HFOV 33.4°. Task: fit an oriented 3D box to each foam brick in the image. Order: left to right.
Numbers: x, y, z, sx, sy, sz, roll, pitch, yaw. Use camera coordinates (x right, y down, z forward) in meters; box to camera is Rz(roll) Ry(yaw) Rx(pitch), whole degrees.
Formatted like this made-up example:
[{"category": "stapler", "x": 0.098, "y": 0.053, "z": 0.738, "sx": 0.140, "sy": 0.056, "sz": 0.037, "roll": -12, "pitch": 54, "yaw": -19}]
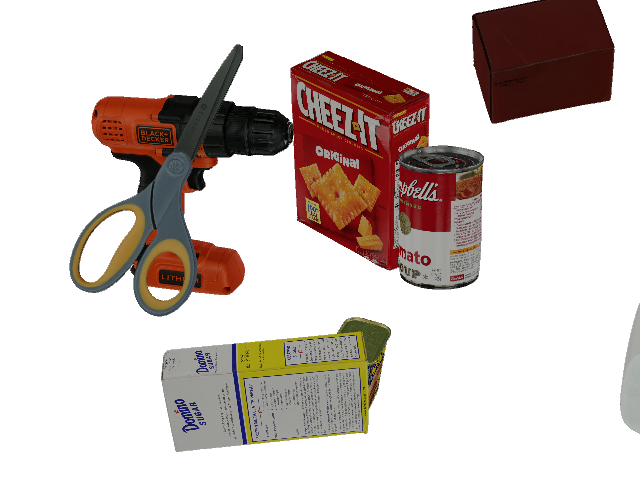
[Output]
[{"category": "foam brick", "x": 0.139, "y": -0.115, "z": 0.670, "sx": 0.078, "sy": 0.051, "sz": 0.053, "roll": -11, "pitch": -33, "yaw": 3}]

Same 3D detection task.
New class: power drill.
[{"category": "power drill", "x": -0.112, "y": -0.043, "z": 0.982, "sx": 0.184, "sy": 0.188, "sz": 0.057, "roll": 7, "pitch": 29, "yaw": 14}]

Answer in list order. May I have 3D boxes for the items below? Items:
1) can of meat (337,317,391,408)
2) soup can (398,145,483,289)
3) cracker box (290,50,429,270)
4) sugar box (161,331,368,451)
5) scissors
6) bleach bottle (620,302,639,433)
[{"category": "can of meat", "x": 0.040, "y": 0.150, "z": 1.234, "sx": 0.057, "sy": 0.084, "sz": 0.102, "roll": 14, "pitch": 25, "yaw": 12}, {"category": "soup can", "x": 0.097, "y": -0.019, "z": 0.867, "sx": 0.068, "sy": 0.102, "sz": 0.068, "roll": -1, "pitch": 21, "yaw": 0}, {"category": "cracker box", "x": 0.043, "y": -0.091, "z": 1.244, "sx": 0.072, "sy": 0.214, "sz": 0.164, "roll": -30, "pitch": 44, "yaw": -33}, {"category": "sugar box", "x": -0.046, "y": 0.133, "z": 0.940, "sx": 0.176, "sy": 0.093, "sz": 0.048, "roll": -3, "pitch": 36, "yaw": 0}, {"category": "scissors", "x": -0.090, "y": -0.032, "z": 0.742, "sx": 0.096, "sy": 0.202, "sz": 0.016, "roll": 42, "pitch": -2, "yaw": 4}, {"category": "bleach bottle", "x": 0.277, "y": 0.062, "z": 0.758, "sx": 0.103, "sy": 0.068, "sz": 0.250, "roll": 11, "pitch": 22, "yaw": 19}]
